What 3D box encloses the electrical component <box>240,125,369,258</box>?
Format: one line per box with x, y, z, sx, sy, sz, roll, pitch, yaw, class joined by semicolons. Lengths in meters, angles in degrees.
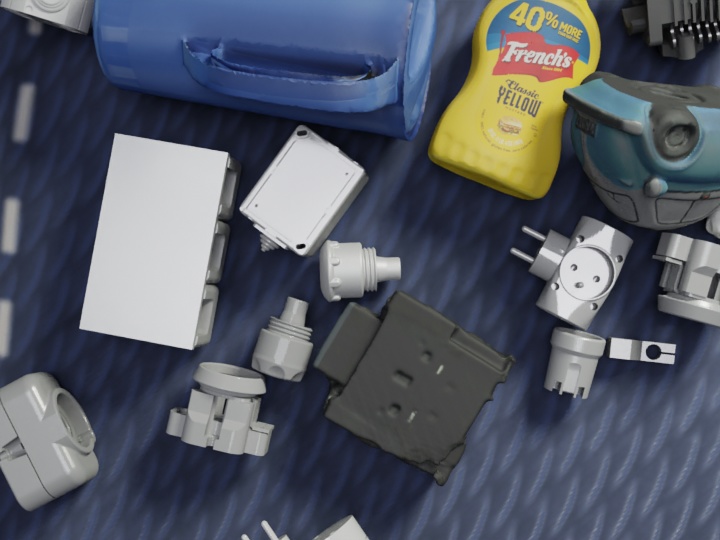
-0.045;-0.053;0.825;0.062;0.061;0.096;36;92;4;electrical component

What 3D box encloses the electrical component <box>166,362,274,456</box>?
-0.104;0.105;0.828;0.078;0.058;0.057;13;93;5;electrical component

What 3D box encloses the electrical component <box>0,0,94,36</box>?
-0.239;-0.217;0.836;0.080;0.080;0.051;17;95;5;electrical component

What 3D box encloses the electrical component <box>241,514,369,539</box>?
-0.062;0.228;0.824;0.138;0.052;0.073;-35;86;3;electrical component

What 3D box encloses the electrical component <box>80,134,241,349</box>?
-0.152;-0.021;0.832;0.089;0.062;0.150;10;89;5;electrical component

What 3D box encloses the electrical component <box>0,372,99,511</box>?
-0.248;0.130;0.840;0.059;0.054;0.095;-28;87;3;electrical component

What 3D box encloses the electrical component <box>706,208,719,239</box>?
0.287;-0.053;0.813;0.035;0.035;0.061;21;88;5;electrical component

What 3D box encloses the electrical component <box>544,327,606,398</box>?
0.162;0.070;0.818;0.040;0.040;0.046;13;96;5;electrical component

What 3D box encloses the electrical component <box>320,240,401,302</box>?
0.000;0.000;0.830;0.062;0.048;0.048;-2;88;-2;electrical component

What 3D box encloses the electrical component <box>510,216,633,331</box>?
0.154;-0.006;0.817;0.079;0.044;0.077;28;91;5;electrical component

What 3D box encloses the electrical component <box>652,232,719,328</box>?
0.255;0.010;0.801;0.078;0.058;0.057;16;92;-11;electrical component

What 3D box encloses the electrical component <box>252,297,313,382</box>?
-0.056;0.053;0.833;0.043;0.043;0.062;17;88;5;electrical component
